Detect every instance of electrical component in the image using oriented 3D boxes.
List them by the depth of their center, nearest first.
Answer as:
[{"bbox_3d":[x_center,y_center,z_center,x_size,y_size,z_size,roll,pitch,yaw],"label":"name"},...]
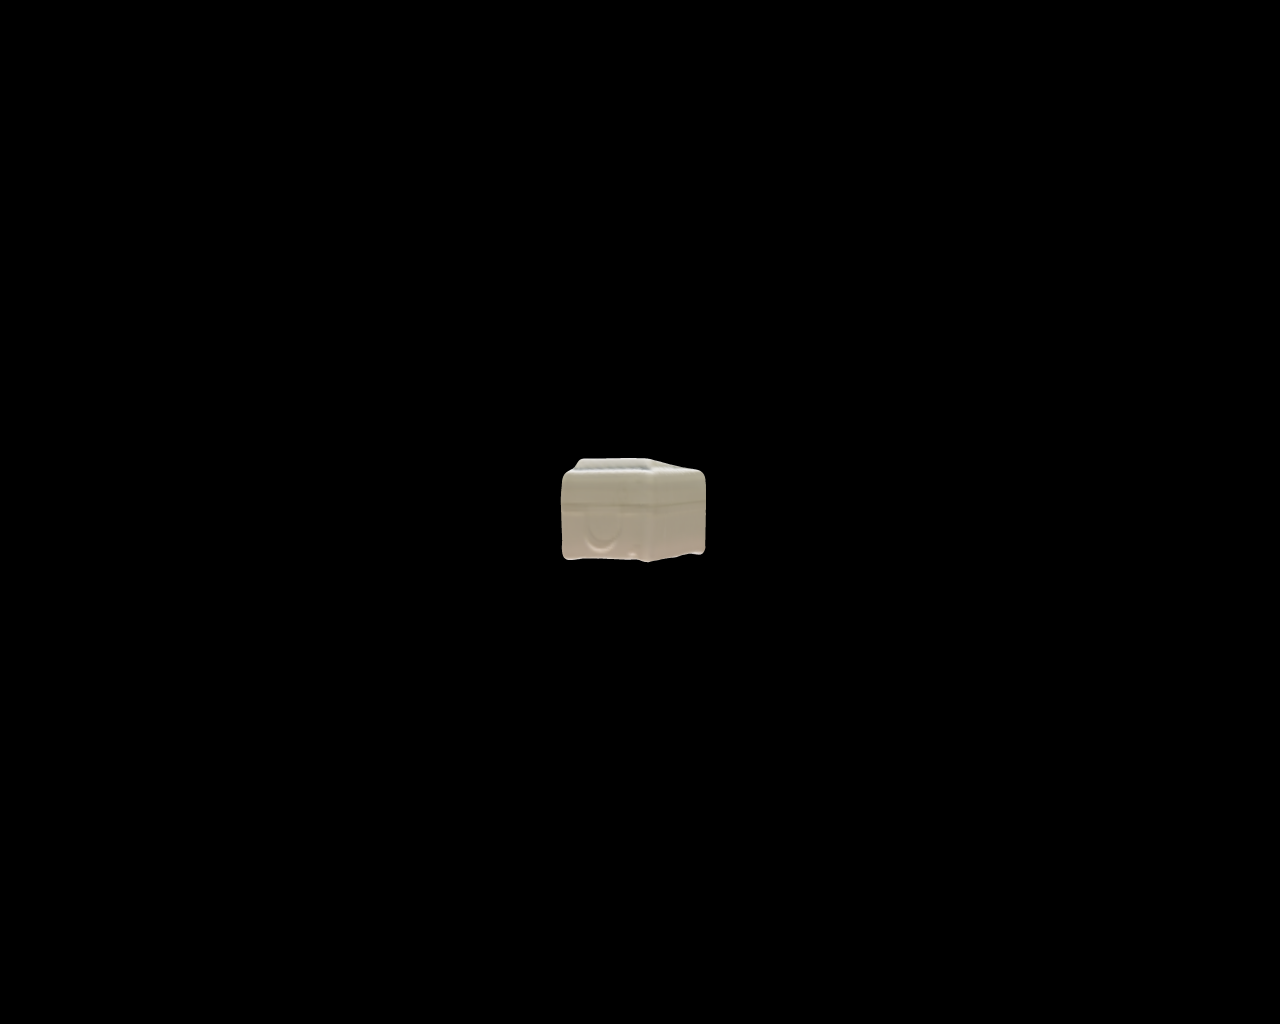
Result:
[{"bbox_3d":[0.001,-0.003,0.650,0.062,0.061,0.096,1,3,28],"label":"electrical component"}]
